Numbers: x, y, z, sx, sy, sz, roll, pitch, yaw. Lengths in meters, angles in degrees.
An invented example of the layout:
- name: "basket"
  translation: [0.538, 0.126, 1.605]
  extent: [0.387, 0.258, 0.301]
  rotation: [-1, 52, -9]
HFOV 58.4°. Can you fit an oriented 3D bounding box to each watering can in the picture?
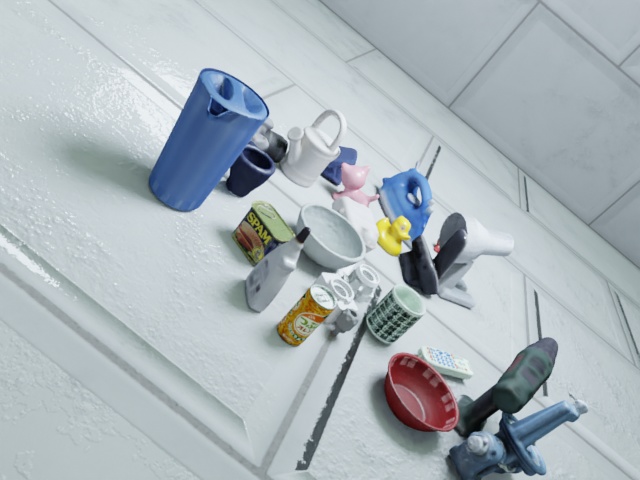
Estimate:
- name: "watering can"
  translation: [-0.010, -0.229, 1.381]
  extent: [0.101, 0.193, 0.173]
  rotation: [45, 29, 10]

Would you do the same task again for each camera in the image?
- name: "camera"
  translation: [-0.138, -0.231, 1.329]
  extent: [0.137, 0.100, 0.143]
  rotation: [23, 33, -29]

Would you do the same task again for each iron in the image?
- name: "iron"
  translation: [0.261, -0.103, 1.583]
  extent: [0.119, 0.141, 0.258]
  rotation: [22, 34, -30]

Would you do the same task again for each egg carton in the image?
- name: "egg carton"
  translation: [0.077, -0.036, 1.345]
  extent: [0.107, 0.069, 0.150]
  rotation: [24, 33, -28]

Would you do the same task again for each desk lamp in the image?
- name: "desk lamp"
  translation: [0.362, 0.044, 1.422]
  extent: [0.204, 0.213, 0.117]
  rotation: [22, 33, -30]

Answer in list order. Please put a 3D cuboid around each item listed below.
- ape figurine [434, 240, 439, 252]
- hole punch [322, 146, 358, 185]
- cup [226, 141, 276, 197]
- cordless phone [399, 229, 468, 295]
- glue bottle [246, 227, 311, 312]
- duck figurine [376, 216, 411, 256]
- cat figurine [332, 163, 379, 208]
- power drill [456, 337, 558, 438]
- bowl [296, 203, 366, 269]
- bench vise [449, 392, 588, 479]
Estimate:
- name: "ape figurine"
  translation: [0.378, 0.011, 1.614]
  extent: [0.076, 0.092, 0.077]
  rotation: [5, 44, -46]
- name: "hole punch"
  translation: [0.039, -0.216, 1.529]
  extent: [0.101, 0.091, 0.108]
  rotation: [33, 29, -14]
- name: "cup"
  translation: [-0.156, -0.147, 1.195]
  extent: [0.092, 0.095, 0.117]
  rotation: [19, 35, -34]
- name: "cordless phone"
  translation: [0.286, 0.028, 1.384]
  extent: [0.094, 0.185, 0.147]
  rotation: [25, 32, -25]
- name: "glue bottle"
  translation: [-0.066, 0.040, 0.958]
  extent: [0.037, 0.173, 0.078]
  rotation: [23, 33, -29]
- name: "duck figurine"
  translation: [0.189, -0.024, 1.445]
  extent: [0.078, 0.086, 0.104]
  rotation: [11, 40, -42]
- name: "cat figurine"
  translation: [0.094, -0.134, 1.452]
  extent: [0.127, 0.117, 0.067]
  rotation: [46, 29, 11]
- name: "power drill"
  translation: [0.347, 0.280, 1.079]
  extent: [0.075, 0.208, 0.230]
  rotation: [48, 29, 14]
- name: "bowl"
  translation: [0.011, 0.004, 1.204]
  extent: [0.168, 0.074, 0.167]
  rotation: [30, 30, -19]
- name: "bench vise"
  translation: [0.345, 0.346, 0.973]
  extent: [0.208, 0.219, 0.121]
  rotation: [-2, 49, -51]
